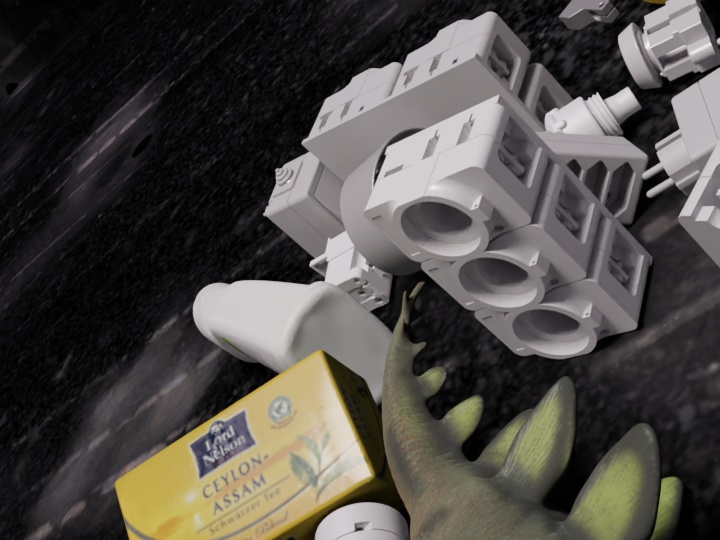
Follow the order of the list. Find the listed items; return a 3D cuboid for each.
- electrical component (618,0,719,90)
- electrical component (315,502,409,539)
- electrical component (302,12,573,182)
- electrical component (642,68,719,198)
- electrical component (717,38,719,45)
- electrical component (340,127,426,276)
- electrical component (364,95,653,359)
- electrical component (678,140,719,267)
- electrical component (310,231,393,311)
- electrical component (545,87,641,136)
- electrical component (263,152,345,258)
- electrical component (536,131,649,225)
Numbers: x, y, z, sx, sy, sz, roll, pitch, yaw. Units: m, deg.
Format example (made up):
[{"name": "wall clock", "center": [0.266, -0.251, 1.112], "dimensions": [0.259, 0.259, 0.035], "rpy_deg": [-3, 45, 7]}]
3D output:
[{"name": "electrical component", "center": [0.210, -0.154, 0.732], "dimensions": [0.055, 0.048, 0.066], "rpy_deg": [-24, 36, 27]}, {"name": "electrical component", "center": [0.004, 0.170, 0.617], "dimensions": [0.055, 0.055, 0.047], "rpy_deg": [-39, 32, 19]}, {"name": "electrical component", "center": [0.060, -0.116, 0.840], "dimensions": [0.186, 0.105, 0.060], "rpy_deg": [-19, 40, 44]}, {"name": "electrical component", "center": [0.201, -0.069, 0.634], "dimensions": [0.077, 0.047, 0.065], "rpy_deg": [-34, 31, 28]}, {"name": "electrical component", "center": [0.255, -0.159, 0.664], "dimensions": [0.074, 0.052, 0.138], "rpy_deg": [-17, 41, 47]}, {"name": "electrical component", "center": [0.036, -0.048, 0.799], "dimensions": [0.064, 0.099, 0.099], "rpy_deg": [-30, 33, 45]}, {"name": "electrical component", "center": [0.087, -0.016, 0.624], "dimensions": [0.089, 0.150, 0.061], "rpy_deg": [-20, 39, 44]}, {"name": "electrical component", "center": [0.207, -0.021, 0.520], "dimensions": [0.050, 0.089, 0.055], "rpy_deg": [4, 58, 58]}, {"name": "electrical component", "center": [0.000, 0.000, 0.849], "dimensions": [0.081, 0.042, 0.063], "rpy_deg": [-29, 36, 38]}, {"name": "electrical component", "center": [0.162, -0.101, 0.739], "dimensions": [0.062, 0.048, 0.048], "rpy_deg": [-33, 31, 16]}, {"name": "electrical component", "center": [-0.031, -0.058, 0.910], "dimensions": [0.061, 0.096, 0.061], "rpy_deg": [-21, 38, 40]}, {"name": "electrical component", "center": [0.127, -0.066, 0.691], "dimensions": [0.075, 0.083, 0.047], "rpy_deg": [-117, 31, -61]}]
